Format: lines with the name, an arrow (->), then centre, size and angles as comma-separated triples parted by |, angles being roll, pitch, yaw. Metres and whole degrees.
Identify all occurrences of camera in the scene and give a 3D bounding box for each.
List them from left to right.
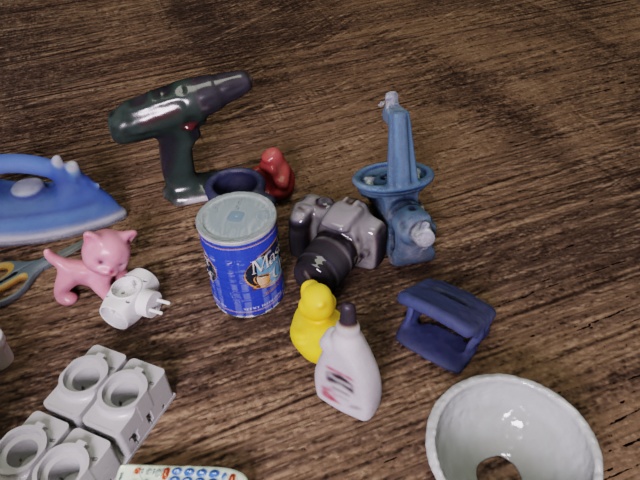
camera -> 0.007, 0.003, 0.813 | 0.142, 0.101, 0.137 | 20, 47, 23

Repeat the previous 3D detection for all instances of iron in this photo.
iron -> -0.450, -0.081, 0.899 | 0.258, 0.141, 0.118 | -6, 42, -3

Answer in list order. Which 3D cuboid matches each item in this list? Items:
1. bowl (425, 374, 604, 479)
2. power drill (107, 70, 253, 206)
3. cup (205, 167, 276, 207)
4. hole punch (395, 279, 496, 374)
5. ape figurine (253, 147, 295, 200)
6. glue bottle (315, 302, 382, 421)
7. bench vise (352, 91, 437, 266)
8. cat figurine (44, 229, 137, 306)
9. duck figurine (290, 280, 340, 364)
bowl -> 0.188, 0.223, 0.577 | 0.167, 0.075, 0.167 | -1, 42, 1
power drill -> -0.212, -0.164, 0.930 | 0.230, 0.209, 0.075 | -12, 43, -10
cup -> -0.113, -0.047, 0.880 | 0.117, 0.095, 0.092 | 20, 47, 23
hole punch -> 0.156, 0.090, 0.715 | 0.108, 0.091, 0.101 | 26, 49, 28
ape figurine -> -0.078, -0.113, 0.954 | 0.076, 0.092, 0.077 | -24, 46, -22
glue bottle -> 0.029, 0.127, 0.620 | 0.078, 0.173, 0.037 | 19, 46, 22
bench vise -> 0.127, -0.087, 0.818 | 0.122, 0.220, 0.206 | -23, 46, -21
cat figurine -> -0.313, 0.027, 0.790 | 0.128, 0.118, 0.067 | -4, 42, -2
duck figurine -> -0.001, 0.096, 0.720 | 0.077, 0.086, 0.104 | -13, 43, -11
